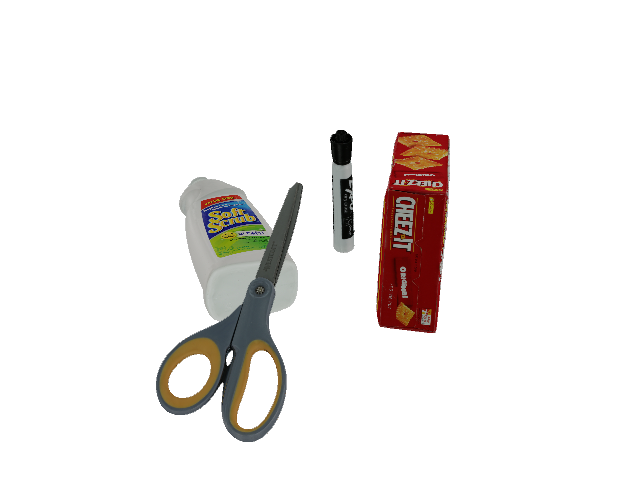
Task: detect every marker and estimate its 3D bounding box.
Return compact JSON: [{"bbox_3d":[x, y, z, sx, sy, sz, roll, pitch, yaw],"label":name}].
[{"bbox_3d":[0.019,-0.042,0.929,0.020,0.121,0.020,-1,37,1],"label":"marker"}]

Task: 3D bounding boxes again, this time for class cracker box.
[{"bbox_3d":[0.107,-0.016,1.216,0.072,0.164,0.213,4,22,7],"label":"cracker box"}]

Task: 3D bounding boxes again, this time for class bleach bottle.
[{"bbox_3d":[-0.109,-0.006,1.177,0.102,0.068,0.251,-8,30,-19],"label":"bleach bottle"}]

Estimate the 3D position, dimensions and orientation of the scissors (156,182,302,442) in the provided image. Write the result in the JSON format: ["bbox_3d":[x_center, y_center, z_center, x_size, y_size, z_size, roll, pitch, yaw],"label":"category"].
[{"bbox_3d":[-0.061,0.044,0.737,0.096,0.201,0.016,-3,-34,4],"label":"scissors"}]
